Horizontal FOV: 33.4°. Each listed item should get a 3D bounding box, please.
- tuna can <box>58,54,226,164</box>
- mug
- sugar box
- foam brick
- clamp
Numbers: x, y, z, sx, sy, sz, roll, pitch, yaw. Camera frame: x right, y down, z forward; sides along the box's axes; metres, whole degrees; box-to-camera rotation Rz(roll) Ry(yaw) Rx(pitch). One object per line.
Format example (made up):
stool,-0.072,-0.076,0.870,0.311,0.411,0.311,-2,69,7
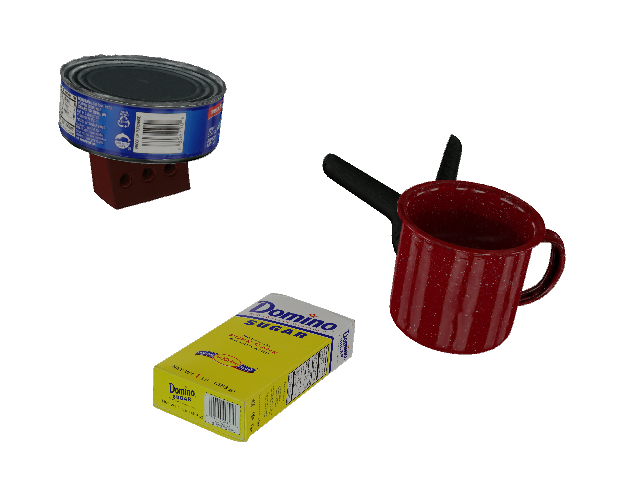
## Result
tuna can,-0.094,-0.070,0.561,0.086,0.034,0.086,7,23,-3
mug,0.101,0.018,0.684,0.117,0.081,0.093,-2,31,-16
sugar box,-0.052,0.102,0.913,0.093,0.048,0.175,17,29,26
foam brick,-0.169,-0.069,0.992,0.078,0.053,0.051,-18,32,-25
clamp,0.099,-0.026,1.119,0.164,0.210,0.036,-5,-36,-15
